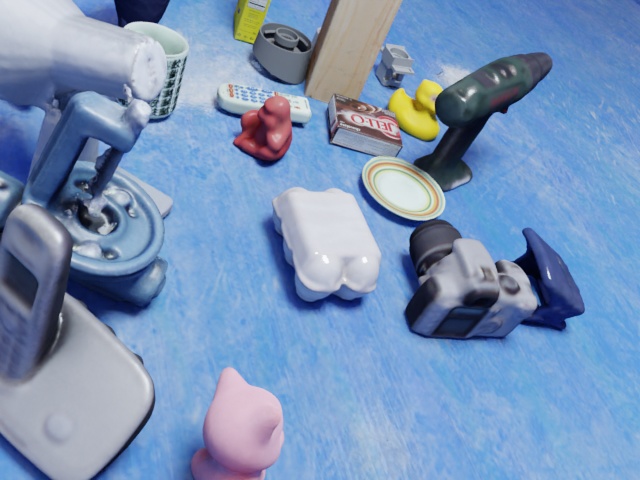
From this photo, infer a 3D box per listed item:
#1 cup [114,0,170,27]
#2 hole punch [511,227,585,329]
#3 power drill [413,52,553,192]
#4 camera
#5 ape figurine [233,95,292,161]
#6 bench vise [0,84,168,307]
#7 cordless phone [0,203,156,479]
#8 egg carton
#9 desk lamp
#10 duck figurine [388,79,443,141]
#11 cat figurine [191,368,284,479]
[{"bbox_3d":[-0.282,-0.350,0.849,0.118,0.095,0.091,-1,49,-28],"label":"cup"},{"bbox_3d":[0.296,0.048,0.749,0.101,0.091,0.108,12,44,-16],"label":"hole punch"},{"bbox_3d":[0.234,-0.180,0.857,0.230,0.208,0.075,-24,62,-41],"label":"power drill"},{"bbox_3d":[0.173,0.037,0.689,0.143,0.100,0.136,6,46,-22],"label":"camera"},{"bbox_3d":[-0.066,-0.153,0.764,0.076,0.092,0.077,0,48,-27],"label":"ape figurine"},{"bbox_3d":[-0.221,-0.035,0.470,0.208,0.219,0.121,5,46,-23],"label":"bench vise"},{"bbox_3d":[-0.182,0.075,0.406,0.147,0.185,0.094,36,42,10],"label":"cordless phone"},{"bbox_3d":[0.006,0.002,0.662,0.107,0.069,0.150,-1,49,-28],"label":"egg carton"},{"bbox_3d":[-0.236,-0.129,0.562,0.203,0.213,0.118,29,42,3],"label":"desk lamp"},{"bbox_3d":[0.170,-0.231,0.967,0.104,0.086,0.078,42,44,17],"label":"duck figurine"},{"bbox_3d":[-0.060,0.167,0.427,0.067,0.117,0.127,13,43,-15],"label":"cat figurine"}]
